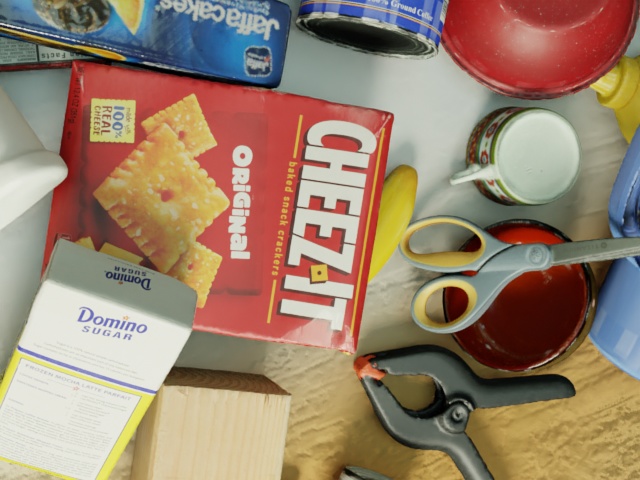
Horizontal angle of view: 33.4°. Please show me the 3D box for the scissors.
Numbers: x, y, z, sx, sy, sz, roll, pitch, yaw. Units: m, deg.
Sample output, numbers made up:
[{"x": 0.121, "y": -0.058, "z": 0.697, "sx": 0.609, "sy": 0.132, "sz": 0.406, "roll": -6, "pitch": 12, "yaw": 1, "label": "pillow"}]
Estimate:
[{"x": 0.144, "y": 0.030, "z": 0.753, "sx": 0.202, "sy": 0.016, "sz": 0.096, "roll": 10, "pitch": 87, "yaw": 30, "label": "scissors"}]

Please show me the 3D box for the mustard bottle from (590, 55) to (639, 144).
[{"x": 0.292, "y": -0.104, "z": 0.833, "sx": 0.191, "sy": 0.058, "sz": 0.096, "roll": 15, "pitch": 94, "yaw": -14, "label": "mustard bottle"}]

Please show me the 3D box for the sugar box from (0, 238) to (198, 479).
[{"x": -0.152, "y": 0.084, "z": 0.682, "sx": 0.093, "sy": 0.048, "sz": 0.176, "roll": 21, "pitch": 126, "yaw": -16, "label": "sugar box"}]

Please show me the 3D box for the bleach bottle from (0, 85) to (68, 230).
[{"x": -0.266, "y": -0.118, "z": 0.662, "sx": 0.103, "sy": 0.068, "sz": 0.251, "roll": -34, "pitch": 86, "yaw": 16, "label": "bleach bottle"}]

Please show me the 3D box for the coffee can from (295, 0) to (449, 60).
[{"x": 0.047, "y": -0.207, "z": 0.741, "sx": 0.102, "sy": 0.103, "sz": 0.140, "roll": 13, "pitch": 90, "yaw": -15, "label": "coffee can"}]

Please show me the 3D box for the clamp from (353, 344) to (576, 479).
[{"x": 0.109, "y": 0.122, "z": 0.806, "sx": 0.171, "sy": 0.039, "sz": 0.120, "roll": 36, "pitch": 81, "yaw": -13, "label": "clamp"}]

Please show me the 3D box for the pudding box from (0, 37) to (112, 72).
[{"x": -0.188, "y": -0.171, "z": 0.715, "sx": 0.090, "sy": 0.039, "sz": 0.113, "roll": -6, "pitch": 97, "yaw": -17, "label": "pudding box"}]

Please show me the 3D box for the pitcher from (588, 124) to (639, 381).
[{"x": 0.282, "y": -0.014, "z": 0.767, "sx": 0.149, "sy": 0.144, "sz": 0.243, "roll": 29, "pitch": 111, "yaw": 15, "label": "pitcher"}]

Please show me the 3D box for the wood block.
[{"x": -0.085, "y": 0.197, "z": 0.733, "sx": 0.090, "sy": 0.090, "sz": 0.206, "roll": 8, "pitch": 90, "yaw": -16, "label": "wood block"}]

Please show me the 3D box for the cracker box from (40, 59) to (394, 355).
[{"x": -0.069, "y": -0.020, "z": 0.713, "sx": 0.213, "sy": 0.072, "sz": 0.164, "roll": 9, "pitch": 88, "yaw": -1, "label": "cracker box"}]

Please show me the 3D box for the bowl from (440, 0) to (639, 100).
[{"x": 0.161, "y": -0.187, "z": 0.776, "sx": 0.162, "sy": 0.055, "sz": 0.162, "roll": 0, "pitch": 83, "yaw": -2, "label": "bowl"}]

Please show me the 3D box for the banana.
[{"x": 0.000, "y": 0.019, "z": 0.773, "sx": 0.197, "sy": 0.037, "sz": 0.069, "roll": -30, "pitch": 101, "yaw": -12, "label": "banana"}]

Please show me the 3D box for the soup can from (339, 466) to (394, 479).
[{"x": 0.030, "y": 0.224, "z": 0.776, "sx": 0.068, "sy": 0.069, "sz": 0.102, "roll": 22, "pitch": 86, "yaw": -15, "label": "soup can"}]
